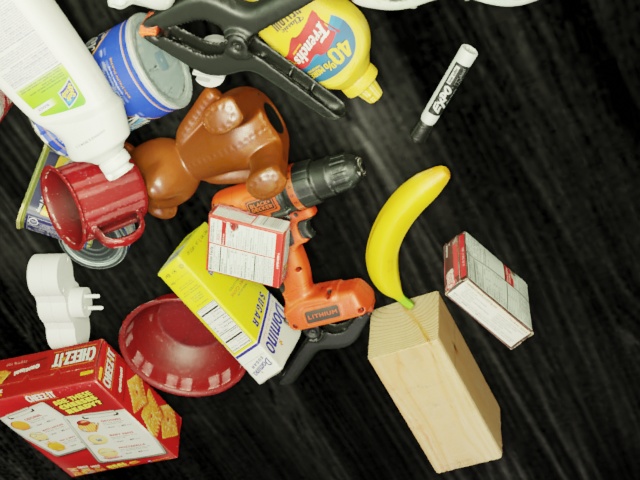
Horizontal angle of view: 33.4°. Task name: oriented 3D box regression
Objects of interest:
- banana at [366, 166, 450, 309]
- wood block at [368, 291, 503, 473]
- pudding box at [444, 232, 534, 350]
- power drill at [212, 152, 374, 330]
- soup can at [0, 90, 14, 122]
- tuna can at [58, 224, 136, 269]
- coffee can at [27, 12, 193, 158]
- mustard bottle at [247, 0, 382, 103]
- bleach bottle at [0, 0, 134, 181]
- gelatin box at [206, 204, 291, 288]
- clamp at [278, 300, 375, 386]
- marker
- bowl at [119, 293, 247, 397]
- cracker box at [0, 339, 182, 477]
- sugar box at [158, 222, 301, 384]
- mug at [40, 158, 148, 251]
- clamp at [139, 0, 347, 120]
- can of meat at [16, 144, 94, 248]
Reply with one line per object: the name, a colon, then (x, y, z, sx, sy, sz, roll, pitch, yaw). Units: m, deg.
banana: (0.091, -0.007, 1.200, 0.069, 0.037, 0.198, 6, 128, -7)
wood block: (0.142, 0.174, 1.293, 0.090, 0.090, 0.206, -19, 122, 19)
pudding box: (0.188, 0.056, 1.198, 0.113, 0.090, 0.039, 37, 122, -20)
power drill: (-0.008, 0.001, 1.190, 0.185, 0.057, 0.187, -15, 111, 26)
soup can: (-0.368, -0.138, 1.123, 0.068, 0.102, 0.068, 3, 127, 4)
tuna can: (-0.262, -0.008, 1.248, 0.086, 0.033, 0.086, 4, 127, 5)
coffee can: (-0.216, -0.156, 1.088, 0.140, 0.102, 0.102, -22, 121, 22)
mustard bottle: (-0.007, -0.205, 1.050, 0.096, 0.058, 0.191, -34, 116, 29)
bleach bottle: (-0.265, -0.161, 1.004, 0.103, 0.068, 0.250, -26, 109, 24)
gelatin box: (-0.079, 0.006, 1.164, 0.089, 0.030, 0.073, 14, 123, 12)
clamp: (-0.007, 0.114, 1.299, 0.172, 0.039, 0.120, -14, 120, 20)
marker: (0.125, -0.148, 1.099, 0.020, 0.020, 0.121, 23, 126, -9)
bowl: (-0.162, 0.118, 1.314, 0.162, 0.055, 0.162, 4, 127, 5)
cracker box: (-0.298, 0.219, 1.370, 0.164, 0.072, 0.213, -13, 139, 17)
sugar box: (-0.100, 0.072, 1.227, 0.176, 0.093, 0.048, 46, 120, -10)
mug: (-0.226, -0.038, 1.107, 0.117, 0.081, 0.093, 47, 144, 28)
clamp: (-0.068, -0.186, 1.020, 0.210, 0.036, 0.164, 4, 134, 16)
can of meat: (-0.278, -0.049, 1.179, 0.084, 0.102, 0.057, 19, 160, -10)
